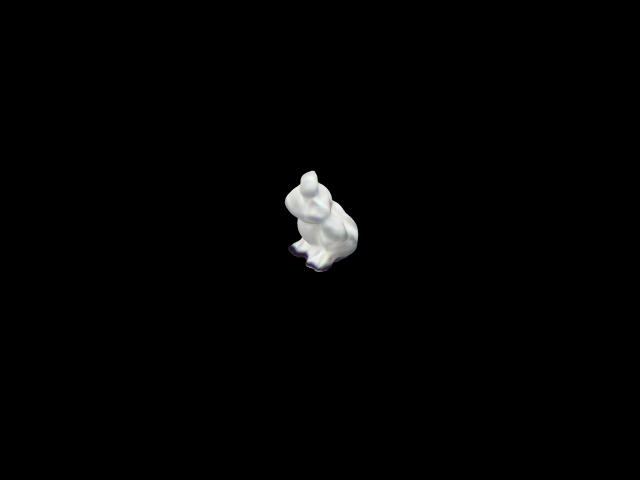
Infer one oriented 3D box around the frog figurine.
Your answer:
[{"bbox_3d":[0.003,-0.043,0.850,0.123,0.156,0.140,-4,25,-9],"label":"frog figurine"}]
